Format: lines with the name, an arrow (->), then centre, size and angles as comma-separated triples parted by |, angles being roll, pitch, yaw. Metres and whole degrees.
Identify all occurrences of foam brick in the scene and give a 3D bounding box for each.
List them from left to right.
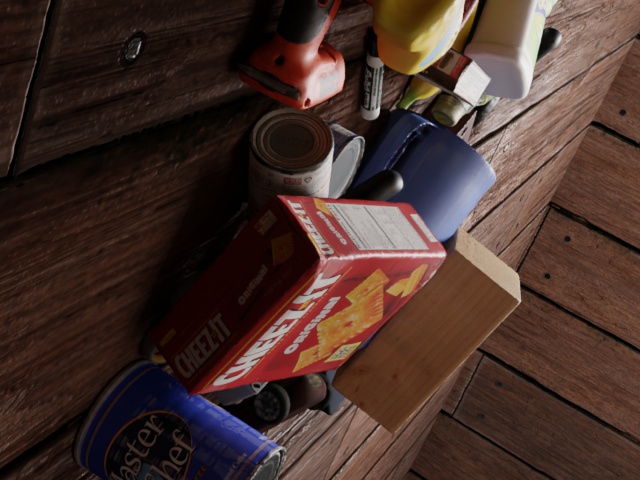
foam brick -> 0.151, -0.129, 1.307 | 0.053, 0.051, 0.078 | -50, 162, -31

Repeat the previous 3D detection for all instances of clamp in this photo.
clamp -> -0.006, 0.001, 0.975 | 0.171, 0.039, 0.120 | -21, 146, -23
clamp -> 0.223, -0.202, 1.342 | 0.210, 0.036, 0.164 | -52, -169, 13

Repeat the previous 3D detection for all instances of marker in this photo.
marker -> 0.050, -0.156, 1.000 | 0.020, 0.020, 0.121 | -52, 163, -26

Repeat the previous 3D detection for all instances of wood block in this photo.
wood block -> 0.115, 0.098, 1.159 | 0.206, 0.090, 0.090 | -50, -176, 18

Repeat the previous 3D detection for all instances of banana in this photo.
banana -> 0.134, -0.220, 1.111 | 0.069, 0.037, 0.198 | -45, 159, -50

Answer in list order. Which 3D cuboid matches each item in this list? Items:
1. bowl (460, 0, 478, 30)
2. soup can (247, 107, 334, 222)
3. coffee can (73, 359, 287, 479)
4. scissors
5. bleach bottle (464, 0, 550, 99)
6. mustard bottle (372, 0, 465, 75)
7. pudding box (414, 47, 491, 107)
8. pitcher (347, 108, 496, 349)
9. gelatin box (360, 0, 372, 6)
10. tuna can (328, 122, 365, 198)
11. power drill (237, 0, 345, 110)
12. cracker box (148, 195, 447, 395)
bowl -> 0.128, -0.265, 0.948 | 0.162, 0.055, 0.162 | -62, 171, -18
soup can -> -0.025, -0.050, 0.865 | 0.068, 0.068, 0.102 | -50, 162, -30
coffee can -> -0.113, 0.176, 0.867 | 0.102, 0.140, 0.103 | -53, 163, -24
scissors -> -0.071, 0.046, 0.919 | 0.201, 0.016, 0.096 | -27, 147, -42
bleach bottle -> 0.226, -0.286, 1.172 | 0.102, 0.068, 0.251 | 50, 55, -64
mustard bottle -> 0.077, -0.173, 0.791 | 0.096, 0.058, 0.191 | -63, 174, 0
pudding box -> 0.111, -0.170, 1.029 | 0.039, 0.090, 0.113 | -62, 164, 10
pitcher -> 0.064, -0.013, 1.125 | 0.243, 0.149, 0.145 | -54, -161, -7
gelatin box -> 0.065, -0.238, 0.873 | 0.073, 0.030, 0.089 | -35, 151, -60
tuna can -> 0.005, -0.066, 0.995 | 0.086, 0.034, 0.086 | -53, 163, -24
power drill -> 0.016, -0.194, 0.753 | 0.184, 0.057, 0.188 | -36, 151, -62
cracker box -> -0.010, 0.045, 0.875 | 0.164, 0.072, 0.213 | -47, 157, 23
